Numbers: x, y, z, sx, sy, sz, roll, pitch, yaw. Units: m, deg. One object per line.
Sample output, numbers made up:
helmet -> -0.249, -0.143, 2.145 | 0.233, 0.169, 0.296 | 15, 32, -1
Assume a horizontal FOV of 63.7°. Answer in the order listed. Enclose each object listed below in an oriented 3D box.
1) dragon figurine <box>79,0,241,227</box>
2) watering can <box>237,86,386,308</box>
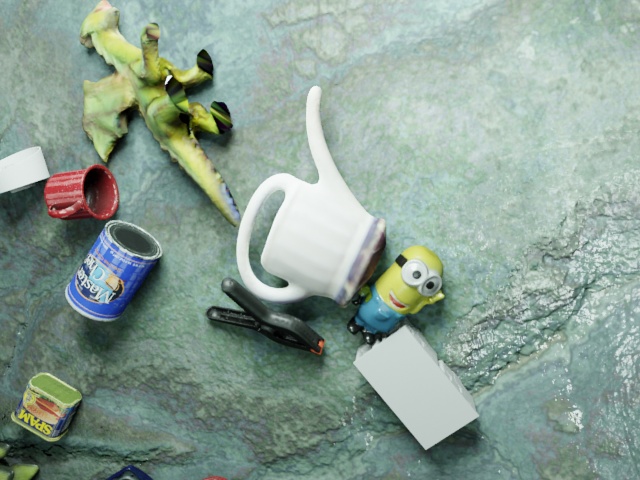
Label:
dragon figurine -> -0.283, -0.197, 0.840 | 0.241, 0.123, 0.408 | -12, 97, 28
watering can -> 0.002, -0.040, 0.802 | 0.224, 0.105, 0.344 | 25, 104, 2
